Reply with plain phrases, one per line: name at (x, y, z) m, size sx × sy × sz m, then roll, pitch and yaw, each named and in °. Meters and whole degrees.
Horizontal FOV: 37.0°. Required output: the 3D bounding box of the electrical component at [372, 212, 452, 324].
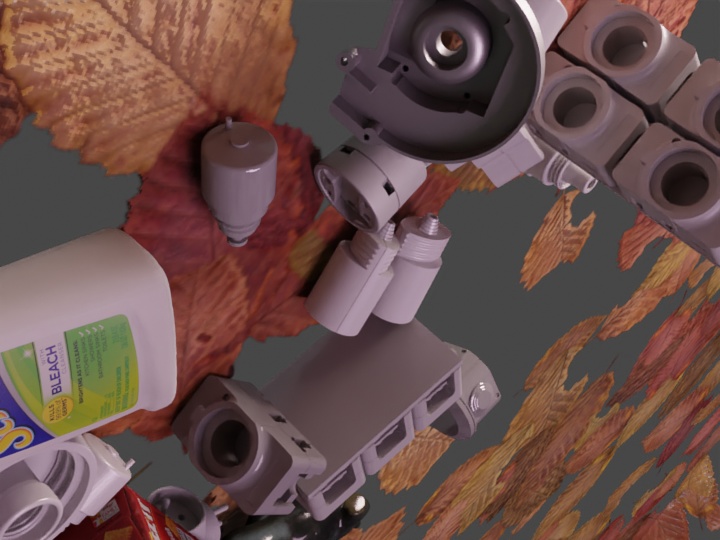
electrical component at (0.036, -0.006, 0.777) m, size 0.043 × 0.043 × 0.081 m, roll -11°, pitch 135°, yaw -49°

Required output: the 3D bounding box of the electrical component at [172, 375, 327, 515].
electrical component at (-0.077, 0.117, 0.722) m, size 0.050 × 0.089 × 0.056 m, roll -52°, pitch 152°, yaw 7°

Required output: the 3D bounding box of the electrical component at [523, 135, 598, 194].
electrical component at (0.156, -0.083, 0.832) m, size 0.048 × 0.062 × 0.048 m, roll -35°, pitch 150°, yaw -24°

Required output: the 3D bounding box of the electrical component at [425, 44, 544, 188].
electrical component at (0.066, -0.089, 0.707) m, size 0.074 × 0.052 × 0.138 m, roll -32°, pitch 156°, yaw 14°

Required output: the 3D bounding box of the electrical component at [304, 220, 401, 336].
electrical component at (0.000, 0.000, 0.733) m, size 0.043 × 0.043 × 0.081 m, roll 1°, pitch 125°, yaw -56°

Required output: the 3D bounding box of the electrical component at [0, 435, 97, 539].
electrical component at (-0.195, 0.120, 0.585) m, size 0.108 × 0.060 × 0.108 m, roll -35°, pitch 150°, yaw -24°

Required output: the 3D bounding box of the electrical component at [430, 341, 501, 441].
electrical component at (0.080, 0.107, 0.950) m, size 0.051 × 0.080 × 0.080 m, roll -42°, pitch 152°, yaw -24°

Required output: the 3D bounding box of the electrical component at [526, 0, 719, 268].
electrical component at (0.208, -0.102, 0.749) m, size 0.105 × 0.186 × 0.060 m, roll -51°, pitch 153°, yaw 5°

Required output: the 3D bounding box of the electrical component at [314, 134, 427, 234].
electrical component at (0.007, -0.058, 0.659) m, size 0.047 × 0.055 × 0.055 m, roll -44°, pitch 153°, yaw -17°

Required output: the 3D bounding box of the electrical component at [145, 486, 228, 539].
electrical component at (-0.130, 0.195, 0.794) m, size 0.079 × 0.043 × 0.077 m, roll -17°, pitch 140°, yaw -45°

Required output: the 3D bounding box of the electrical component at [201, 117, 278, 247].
electrical component at (-0.066, -0.044, 0.584) m, size 0.040 × 0.040 × 0.078 m, roll -31°, pitch 148°, yaw -31°

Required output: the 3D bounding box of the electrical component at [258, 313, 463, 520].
electrical component at (-0.007, 0.101, 0.802) m, size 0.150 × 0.089 × 0.061 m, roll -39°, pitch 151°, yaw -17°

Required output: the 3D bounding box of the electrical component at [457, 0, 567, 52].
electrical component at (0.095, -0.152, 0.666) m, size 0.047 × 0.055 × 0.055 m, roll -54°, pitch 153°, yaw 2°

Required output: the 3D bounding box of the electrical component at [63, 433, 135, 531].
electrical component at (-0.176, 0.135, 0.655) m, size 0.078 × 0.040 × 0.040 m, roll -46°, pitch 153°, yaw -4°
